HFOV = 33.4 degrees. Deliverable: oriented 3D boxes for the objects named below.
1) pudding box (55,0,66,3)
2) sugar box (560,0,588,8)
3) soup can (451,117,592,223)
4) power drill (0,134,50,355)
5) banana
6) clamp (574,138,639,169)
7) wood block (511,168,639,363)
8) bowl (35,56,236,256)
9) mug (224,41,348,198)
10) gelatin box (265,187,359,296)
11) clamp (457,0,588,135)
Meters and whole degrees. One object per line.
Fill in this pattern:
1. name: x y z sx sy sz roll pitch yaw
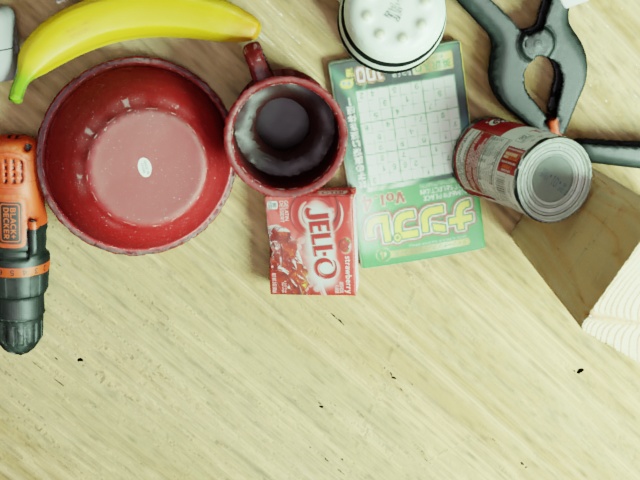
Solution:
1. pudding box: -0.166 -0.241 0.798 0.113 0.039 0.090 -23 107 5
2. sugar box: 0.181 -0.236 0.722 0.093 0.048 0.176 -16 151 22
3. soup can: 0.156 -0.056 0.833 0.068 0.102 0.068 -5 106 -20
4. power drill: -0.313 0.003 0.860 0.187 0.057 0.184 2 104 -7
5. banana: -0.147 -0.159 0.819 0.197 0.037 0.069 -17 81 -5
6. clamp: 0.333 -0.085 0.875 0.210 0.036 0.165 32 103 -14
7. wood block: 0.227 0.014 0.813 0.090 0.206 0.090 29 104 -12
8. bowl: -0.137 -0.060 0.830 0.162 0.055 0.162 -4 104 -16
9. mug: -0.032 -0.098 0.828 0.093 0.081 0.117 -24 107 5
10. gelatin box: -0.006 0.001 0.882 0.073 0.030 0.089 0 109 8
11. clamp: 0.175 -0.165 0.842 0.120 0.039 0.171 -22 110 9
